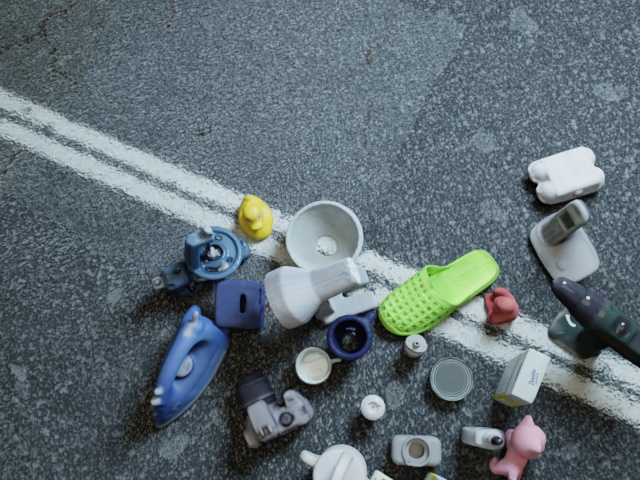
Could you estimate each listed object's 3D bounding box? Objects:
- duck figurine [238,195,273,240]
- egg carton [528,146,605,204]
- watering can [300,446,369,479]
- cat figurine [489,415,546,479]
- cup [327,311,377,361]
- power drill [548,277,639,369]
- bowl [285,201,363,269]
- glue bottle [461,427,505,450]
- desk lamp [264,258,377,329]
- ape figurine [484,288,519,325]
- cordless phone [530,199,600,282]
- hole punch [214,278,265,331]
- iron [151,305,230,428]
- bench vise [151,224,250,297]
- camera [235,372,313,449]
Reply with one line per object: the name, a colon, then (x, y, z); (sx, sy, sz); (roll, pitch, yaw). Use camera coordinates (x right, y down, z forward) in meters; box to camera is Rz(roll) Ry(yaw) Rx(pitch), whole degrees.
duck figurine: (-0.148, -0.058, 1.269); (0.077, 0.086, 0.104); (-20, 73, -2)
egg carton: (0.537, -0.139, 1.251); (0.150, 0.069, 0.107); (-19, 73, -1)
watering can: (0.044, 0.437, 1.055); (0.172, 0.194, 0.101); (3, 74, 5)
cat figurine: (0.381, 0.400, 1.081); (0.067, 0.118, 0.128); (27, 78, 12)
cup: (0.071, 0.195, 1.175); (0.118, 0.095, 0.091); (-44, 75, -9)
power drill: (0.516, 0.165, 1.092); (0.229, 0.208, 0.076); (35, 79, 13)
bowl: (0.011, 0.004, 1.245); (0.167, 0.075, 0.167); (-1, 74, 4)
glue bottle: (0.313, 0.370, 1.066); (0.078, 0.173, 0.037); (2, 74, 5)
desk lamp: (0.005, 0.101, 1.145); (0.203, 0.213, 0.118); (-19, 73, -1)
ape figurine: (0.373, 0.136, 1.171); (0.076, 0.092, 0.078); (32, 79, 12)
cordless phone: (0.508, 0.003, 1.152); (0.094, 0.185, 0.147); (-27, 74, -3)
hole punch: (-0.168, 0.135, 1.211); (0.101, 0.091, 0.108); (-2, 74, 4)
iron: (-0.284, 0.260, 1.158); (0.118, 0.141, 0.258); (22, 77, 10)
bench vise: (-0.249, 0.048, 1.176); (0.121, 0.220, 0.207); (42, 81, 14)
camera: (-0.103, 0.329, 1.146); (0.143, 0.101, 0.136); (-27, 74, -4)
